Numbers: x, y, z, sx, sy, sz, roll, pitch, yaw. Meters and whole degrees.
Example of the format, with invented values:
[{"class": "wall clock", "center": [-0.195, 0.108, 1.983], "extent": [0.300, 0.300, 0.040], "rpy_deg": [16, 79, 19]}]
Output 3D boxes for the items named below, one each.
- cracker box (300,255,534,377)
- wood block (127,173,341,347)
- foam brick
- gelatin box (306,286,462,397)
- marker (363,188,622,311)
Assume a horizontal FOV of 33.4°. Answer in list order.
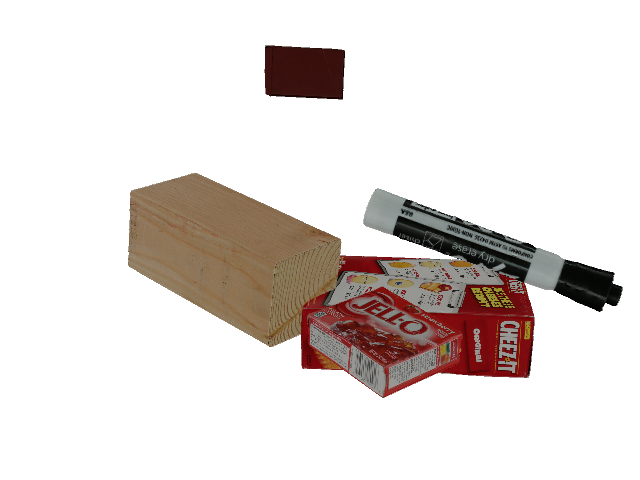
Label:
[{"class": "cracker box", "center": [0.094, 0.073, 1.056], "extent": [0.214, 0.072, 0.164], "rpy_deg": [3, 17, 5]}, {"class": "wood block", "center": [-0.089, 0.014, 1.048], "extent": [0.206, 0.090, 0.090], "rpy_deg": [25, 30, 36]}, {"class": "foam brick", "center": [-0.017, -0.174, 1.106], "extent": [0.078, 0.051, 0.053], "rpy_deg": [1, 11, -10]}, {"class": "gelatin box", "center": [0.045, 0.070, 0.765], "extent": [0.073, 0.030, 0.089], "rpy_deg": [-18, 32, -33]}, {"class": "marker", "center": [0.079, 0.005, 0.491], "extent": [0.121, 0.020, 0.020], "rpy_deg": [20, 4, 11]}]
